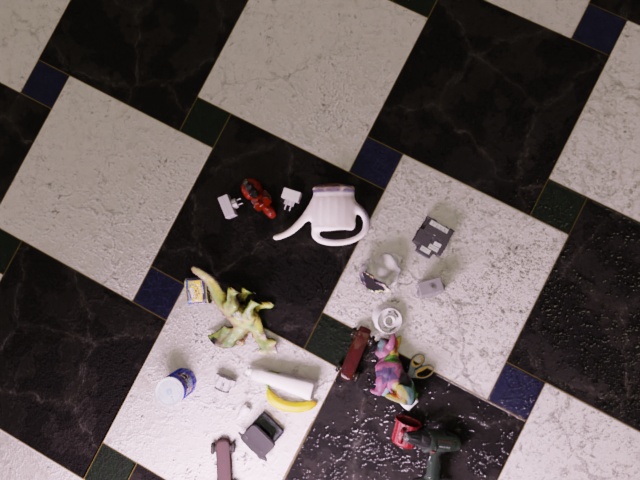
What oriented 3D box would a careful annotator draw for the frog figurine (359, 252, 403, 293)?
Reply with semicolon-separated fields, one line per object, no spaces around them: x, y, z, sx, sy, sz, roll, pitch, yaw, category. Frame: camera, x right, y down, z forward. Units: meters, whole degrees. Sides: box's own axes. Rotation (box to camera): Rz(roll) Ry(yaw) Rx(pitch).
0.220;0.106;1.831;0.138;0.120;0.163;26;53;14;frog figurine

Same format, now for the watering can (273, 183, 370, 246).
0.006;-0.093;1.845;0.347;0.103;0.225;0;85;4;watering can

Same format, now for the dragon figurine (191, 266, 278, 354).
-0.318;0.280;1.835;0.410;0.123;0.241;28;97;-1;dragon figurine
